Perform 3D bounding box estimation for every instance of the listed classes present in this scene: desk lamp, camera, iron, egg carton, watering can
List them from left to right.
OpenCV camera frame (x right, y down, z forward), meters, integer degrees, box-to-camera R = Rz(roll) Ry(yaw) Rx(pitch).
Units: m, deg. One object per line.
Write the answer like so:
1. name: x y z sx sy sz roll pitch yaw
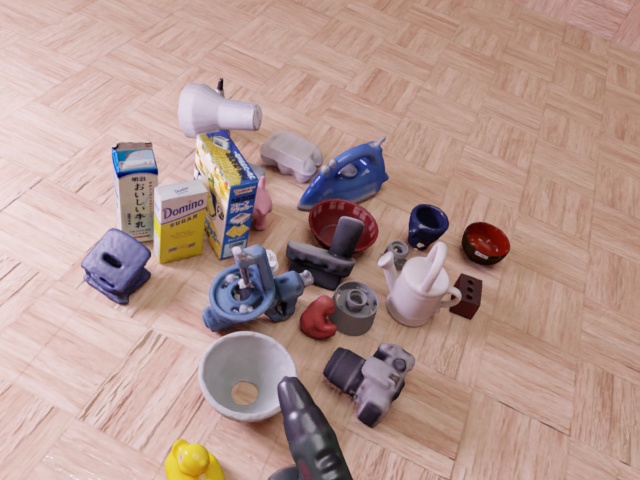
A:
1. desk lamp: -0.216 -0.236 1.298 0.203 0.213 0.118 19 46 1
2. egg carton: -0.069 -0.209 1.419 0.150 0.069 0.107 26 46 7
3. iron: 0.059 -0.163 1.367 0.259 0.141 0.118 -27 61 -35
4. camera: 0.086 0.237 1.038 0.136 0.101 0.143 30 47 11
5. watering can: 0.201 0.081 1.152 0.173 0.194 0.101 6 47 -11

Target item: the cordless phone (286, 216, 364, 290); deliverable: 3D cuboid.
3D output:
1. cordless phone: 0.011 0.004 1.168 0.147 0.185 0.094 14 46 -4

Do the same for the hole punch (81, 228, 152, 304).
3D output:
1. hole punch: -0.380 0.048 1.073 0.108 0.091 0.101 30 47 11

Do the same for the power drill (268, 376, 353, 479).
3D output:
1. power drill: -0.018 0.339 0.837 0.076 0.208 0.229 -16 55 -29

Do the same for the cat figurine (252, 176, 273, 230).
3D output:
1. cat figurine: -0.136 -0.085 1.252 0.067 0.118 0.128 14 46 -5

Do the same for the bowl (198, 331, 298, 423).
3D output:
1. bowl: -0.126 0.245 0.982 0.167 0.075 0.167 9 47 -9

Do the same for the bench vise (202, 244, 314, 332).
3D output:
1. bench vise: -0.111 0.068 1.048 0.208 0.220 0.121 -29 62 -36

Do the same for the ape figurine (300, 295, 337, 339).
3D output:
1. ape figurine: 0.003 0.142 1.104 0.076 0.092 0.077 5 47 -13

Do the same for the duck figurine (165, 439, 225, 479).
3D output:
1. duck figurine: -0.186 0.344 0.865 0.104 0.086 0.078 36 49 16

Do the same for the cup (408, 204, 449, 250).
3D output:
1. cup: 0.232 -0.016 1.318 0.091 0.095 0.118 41 50 20

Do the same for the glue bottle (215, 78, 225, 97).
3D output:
1. glue bottle: -0.249 -0.317 1.390 0.037 0.173 0.078 35 48 16
